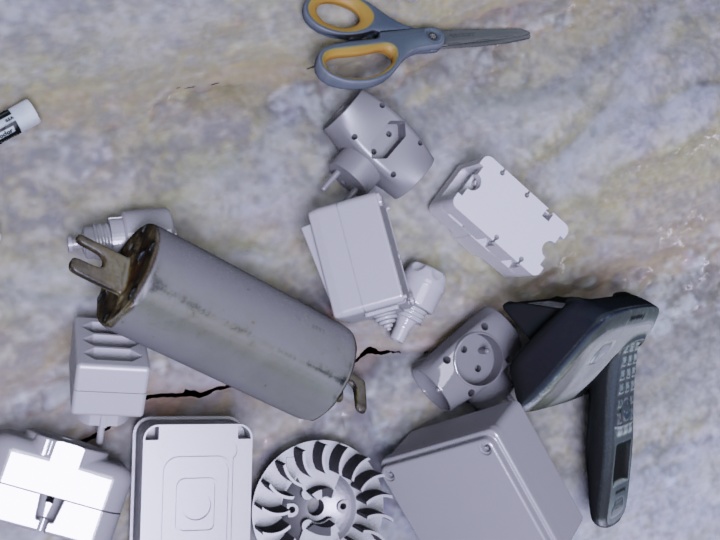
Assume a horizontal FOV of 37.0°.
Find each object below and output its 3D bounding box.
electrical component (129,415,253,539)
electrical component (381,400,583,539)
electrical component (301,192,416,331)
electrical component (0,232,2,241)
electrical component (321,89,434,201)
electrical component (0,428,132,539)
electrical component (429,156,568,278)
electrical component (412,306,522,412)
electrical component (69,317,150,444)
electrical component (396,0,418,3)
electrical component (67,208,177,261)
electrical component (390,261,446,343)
[{"bbox_3d":[-0.119,0.160,0.749,0.078,0.057,0.113,2,87,-19],"label":"electrical component"},{"bbox_3d":[0.088,0.164,0.789,0.108,0.109,0.056,61,38,-7],"label":"electrical component"},{"bbox_3d":[0.000,0.000,0.781,0.061,0.062,0.096,-16,81,7],"label":"electrical component"},{"bbox_3d":[-0.259,-0.019,0.705,0.048,0.062,0.048,-6,105,-22],"label":"electrical component"},{"bbox_3d":[0.003,-0.082,0.809,0.077,0.043,0.079,43,75,-12],"label":"electrical component"},{"bbox_3d":[-0.206,0.142,0.722,0.095,0.054,0.059,20,81,-17],"label":"electrical component"},{"bbox_3d":[0.105,-0.039,0.835,0.089,0.056,0.050,40,76,-13],"label":"electrical component"},{"bbox_3d":[0.093,0.082,0.832,0.077,0.044,0.079,-39,101,-16],"label":"electrical component"},{"bbox_3d":[-0.174,0.082,0.734,0.047,0.065,0.076,5,115,-19],"label":"electrical component"},{"bbox_3d":[0.035,-0.252,0.818,0.061,0.062,0.096,20,81,-17],"label":"electrical component"},{"bbox_3d":[-0.164,-0.021,0.751,0.078,0.040,0.040,-6,89,-19],"label":"electrical component"},{"bbox_3d":[0.041,0.026,0.822,0.035,0.035,0.061,28,82,-16],"label":"electrical component"}]
